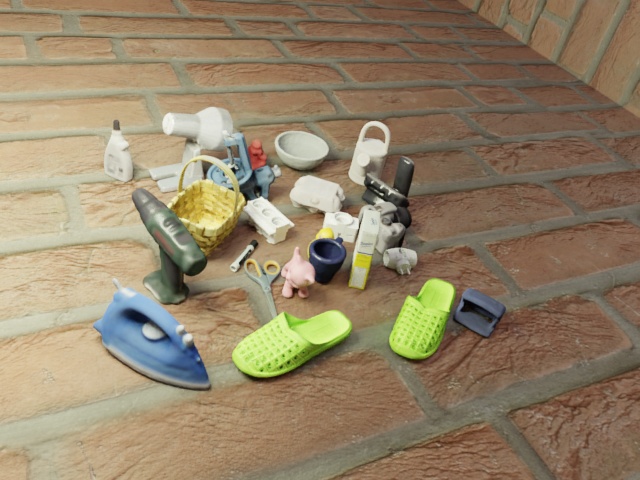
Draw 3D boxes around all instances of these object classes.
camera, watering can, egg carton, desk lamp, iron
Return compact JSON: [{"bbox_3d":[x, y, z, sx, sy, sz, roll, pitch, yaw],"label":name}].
[{"bbox_3d":[0.193,-0.047,1.555,0.137,0.101,0.142,-14,46,-30],"label":"camera"},{"bbox_3d":[0.156,-0.264,1.732,0.101,0.194,0.173,9,39,-6],"label":"watering can"},{"bbox_3d":[-0.006,-0.122,1.611,0.150,0.069,0.107,17,39,4],"label":"egg carton"},{"bbox_3d":[-0.348,-0.254,1.552,0.204,0.213,0.117,-18,48,-33],"label":"desk lamp"},{"bbox_3d":[-0.309,0.177,1.100,0.257,0.141,0.119,27,41,16],"label":"iron"}]

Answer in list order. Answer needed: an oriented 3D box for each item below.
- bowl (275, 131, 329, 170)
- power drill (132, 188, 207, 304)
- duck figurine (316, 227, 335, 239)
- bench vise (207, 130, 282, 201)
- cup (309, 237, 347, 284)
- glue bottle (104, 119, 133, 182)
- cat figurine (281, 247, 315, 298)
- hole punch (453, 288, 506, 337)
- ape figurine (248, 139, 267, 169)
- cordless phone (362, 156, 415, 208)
[{"bbox_3d":[-0.060,-0.264,1.763,0.167,0.075,0.167,9,39,-7],"label":"bowl"},{"bbox_3d":[-0.330,0.025,1.223,0.229,0.208,0.076,37,44,26],"label":"power drill"},{"bbox_3d":[0.013,0.005,1.450,0.077,0.086,0.105,20,39,8],"label":"duck figurine"},{"bbox_3d":[-0.207,-0.202,1.526,0.208,0.220,0.121,-21,50,-36],"label":"bench vise"},{"bbox_3d":[0.017,0.050,1.390,0.091,0.095,0.118,27,40,16],"label":"cup"},{"bbox_3d":[-0.533,-0.239,1.511,0.078,0.173,0.037,23,40,11],"label":"glue bottle"},{"bbox_3d":[-0.048,0.072,1.325,0.067,0.118,0.127,3,40,-13],"label":"cat figurine"},{"bbox_3d":[0.387,0.158,1.373,0.108,0.091,0.101,29,41,18],"label":"hole punch"},{"bbox_3d":[-0.194,-0.256,1.698,0.078,0.092,0.076,12,39,-2],"label":"ape figurine"},{"bbox_3d":[0.204,-0.177,1.649,0.147,0.185,0.094,34,43,24],"label":"cordless phone"}]
